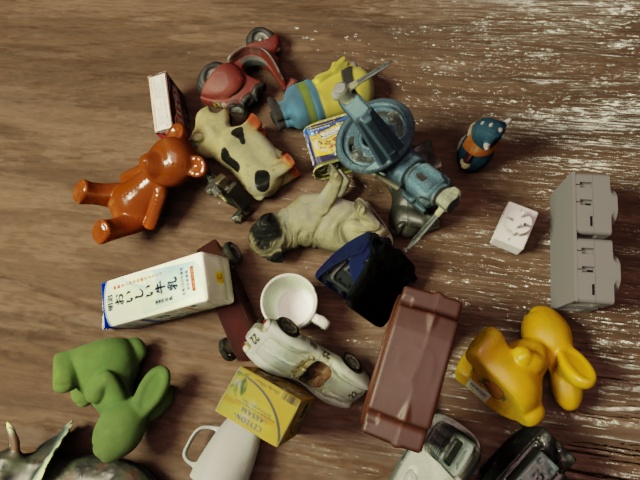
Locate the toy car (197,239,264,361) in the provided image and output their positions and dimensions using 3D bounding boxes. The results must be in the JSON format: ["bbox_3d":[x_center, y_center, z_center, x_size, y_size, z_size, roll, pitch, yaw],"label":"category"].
[{"bbox_3d":[-0.141,0.095,0.859,0.089,0.053,0.202,-32,72,19],"label":"toy car"}]

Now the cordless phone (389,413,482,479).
[{"bbox_3d":[0.160,0.312,0.701,0.089,0.184,0.146,34,82,9],"label":"cordless phone"}]

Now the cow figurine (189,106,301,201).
[{"bbox_3d":[-0.141,-0.149,0.909,0.127,0.085,0.195,-41,79,-7],"label":"cow figurine"}]

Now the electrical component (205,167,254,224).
[{"bbox_3d":[-0.153,-0.072,0.884,0.078,0.102,0.045,26,72,33],"label":"electrical component"}]

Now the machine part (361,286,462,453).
[{"bbox_3d":[0.122,0.172,0.731,0.087,0.201,0.201,18,79,13],"label":"machine part"}]

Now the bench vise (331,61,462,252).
[{"bbox_3d":[0.091,-0.127,0.738,0.129,0.240,0.224,-37,55,11],"label":"bench vise"}]

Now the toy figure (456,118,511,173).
[{"bbox_3d":[0.245,-0.146,0.824,0.058,0.154,0.064,12,79,7],"label":"toy figure"}]

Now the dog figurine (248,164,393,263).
[{"bbox_3d":[-0.002,-0.004,0.856,0.190,0.121,0.172,-41,72,10],"label":"dog figurine"}]

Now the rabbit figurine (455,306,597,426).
[{"bbox_3d":[0.301,0.163,0.756,0.163,0.121,0.173,33,57,30],"label":"rabbit figurine"}]

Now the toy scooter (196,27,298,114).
[{"bbox_3d":[-0.118,-0.283,0.944,0.135,0.075,0.184,43,79,13],"label":"toy scooter"}]

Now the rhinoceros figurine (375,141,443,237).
[{"bbox_3d":[0.145,-0.097,0.870,0.112,0.073,0.190,-5,77,17],"label":"rhinoceros figurine"}]

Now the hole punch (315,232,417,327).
[{"bbox_3d":[0.069,0.052,0.804,0.092,0.142,0.116,26,80,48],"label":"hole punch"}]

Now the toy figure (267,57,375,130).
[{"bbox_3d":[0.005,-0.236,0.914,0.180,0.082,0.089,-24,86,-5],"label":"toy figure"}]

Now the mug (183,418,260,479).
[{"bbox_3d":[-0.140,0.310,0.795,0.110,0.080,0.107,22,67,18],"label":"mug"}]

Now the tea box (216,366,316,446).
[{"bbox_3d":[-0.070,0.229,0.756,0.098,0.169,0.068,27,79,14],"label":"tea box"}]

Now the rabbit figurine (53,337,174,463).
[{"bbox_3d":[-0.302,0.243,0.810,0.159,0.121,0.170,-15,58,-19],"label":"rabbit figurine"}]

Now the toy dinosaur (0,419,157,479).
[{"bbox_3d":[-0.315,0.382,0.779,0.405,0.131,0.192,12,78,3],"label":"toy dinosaur"}]

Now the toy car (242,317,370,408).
[{"bbox_3d":[-0.018,0.178,0.779,0.201,0.056,0.073,32,116,-19],"label":"toy car"}]

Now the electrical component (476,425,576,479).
[{"bbox_3d":[0.272,0.305,0.715,0.058,0.134,0.115,42,82,14],"label":"electrical component"}]

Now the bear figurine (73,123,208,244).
[{"bbox_3d":[-0.281,-0.092,0.857,0.196,0.132,0.120,-40,73,32],"label":"bear figurine"}]
